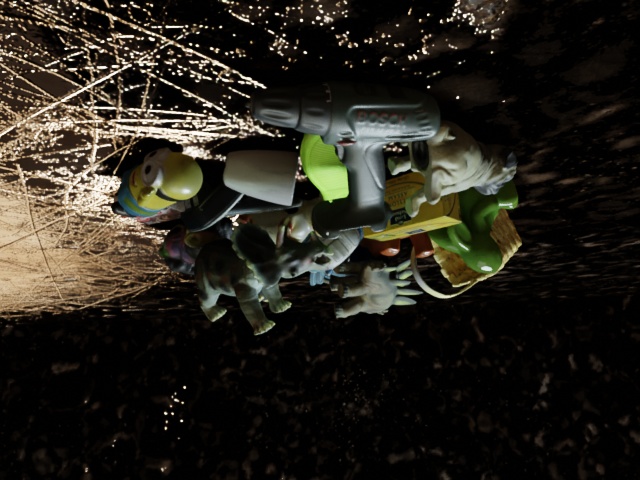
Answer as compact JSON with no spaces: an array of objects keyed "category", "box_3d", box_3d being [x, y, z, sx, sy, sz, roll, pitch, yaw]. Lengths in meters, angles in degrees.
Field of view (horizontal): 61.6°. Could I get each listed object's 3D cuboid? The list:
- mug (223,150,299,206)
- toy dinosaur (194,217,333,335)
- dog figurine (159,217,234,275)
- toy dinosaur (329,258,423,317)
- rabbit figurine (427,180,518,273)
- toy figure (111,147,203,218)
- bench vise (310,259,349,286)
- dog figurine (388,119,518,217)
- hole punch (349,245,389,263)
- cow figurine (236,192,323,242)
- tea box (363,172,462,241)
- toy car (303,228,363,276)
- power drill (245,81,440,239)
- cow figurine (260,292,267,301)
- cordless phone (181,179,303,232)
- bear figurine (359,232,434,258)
[{"category":"mug","box_3d":[-0.090,-0.100,0.816,0.107,0.080,0.109,10,-177,-7]},{"category":"toy dinosaur","box_3d":[-0.161,0.056,0.989,0.405,0.192,0.131,-3,-160,45]},{"category":"dog figurine","box_3d":[-0.261,-0.004,1.101,0.192,0.108,0.219,-2,162,5]},{"category":"toy dinosaur","box_3d":[0.124,0.119,1.234,0.199,0.105,0.471,-4,163,-3]},{"category":"rabbit figurine","box_3d":[0.291,-0.023,0.998,0.159,0.170,0.121,1,165,-22]},{"category":"toy figure","box_3d":[-0.252,-0.083,0.823,0.089,0.082,0.180,0,164,-42]},{"category":"bench vise","box_3d":[-0.006,0.063,1.422,0.241,0.128,0.223,15,179,10]},{"category":"dog figurine","box_3d":[0.215,-0.123,0.772,0.191,0.121,0.172,-15,172,-13]},{"category":"hole punch","box_3d":[0.113,0.028,1.304,0.092,0.116,0.142,9,163,-16]},{"category":"cow figurine","box_3d":[-0.043,-0.041,0.992,0.195,0.127,0.085,6,134,29]},{"category":"tea box","box_3d":[0.159,-0.062,0.965,0.170,0.098,0.068,-16,161,38]},{"category":"toy car","box_3d":[0.023,0.008,1.056,0.162,0.109,0.103,-35,-156,8]},{"category":"power drill","box_3d":[0.027,-0.103,0.676,0.232,0.086,0.207,-8,127,-11]},{"category":"cow figurine","box_3d":[-0.136,0.099,1.363,0.068,0.098,0.167,-18,165,-28]},{"category":"cordless phone","box_3d":[-0.134,-0.063,0.912,0.184,0.088,0.147,-4,180,-25]},{"category":"bear figurine","box_3d":[0.137,-0.006,1.137,0.120,0.132,0.196,5,158,-25]}]
